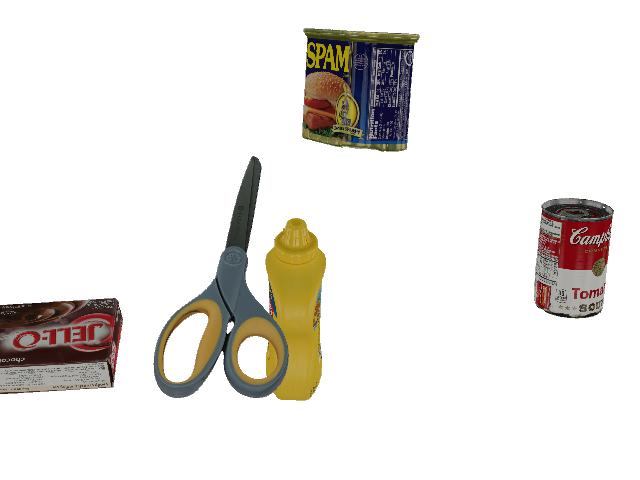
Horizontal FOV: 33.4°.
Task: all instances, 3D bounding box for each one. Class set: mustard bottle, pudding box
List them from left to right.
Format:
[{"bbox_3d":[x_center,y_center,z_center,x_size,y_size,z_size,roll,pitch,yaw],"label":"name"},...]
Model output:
[{"bbox_3d":[-0.239,0.095,0.962,0.113,0.039,0.090,-5,33,-2],"label":"pudding box"},{"bbox_3d":[-0.025,0.059,1.041,0.058,0.192,0.096,2,38,0],"label":"mustard bottle"}]

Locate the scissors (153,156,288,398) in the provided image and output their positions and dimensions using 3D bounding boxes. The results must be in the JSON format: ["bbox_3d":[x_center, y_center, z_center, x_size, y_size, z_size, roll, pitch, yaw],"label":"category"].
[{"bbox_3d":[-0.045,0.028,0.733,0.096,0.201,0.016,21,-34,11],"label":"scissors"}]

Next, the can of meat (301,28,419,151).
[{"bbox_3d":[0.026,-0.113,0.794,0.057,0.084,0.102,-3,13,-27],"label":"can of meat"}]

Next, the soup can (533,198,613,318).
[{"bbox_3d":[0.245,0.017,1.039,0.068,0.102,0.068,1,18,0],"label":"soup can"}]
